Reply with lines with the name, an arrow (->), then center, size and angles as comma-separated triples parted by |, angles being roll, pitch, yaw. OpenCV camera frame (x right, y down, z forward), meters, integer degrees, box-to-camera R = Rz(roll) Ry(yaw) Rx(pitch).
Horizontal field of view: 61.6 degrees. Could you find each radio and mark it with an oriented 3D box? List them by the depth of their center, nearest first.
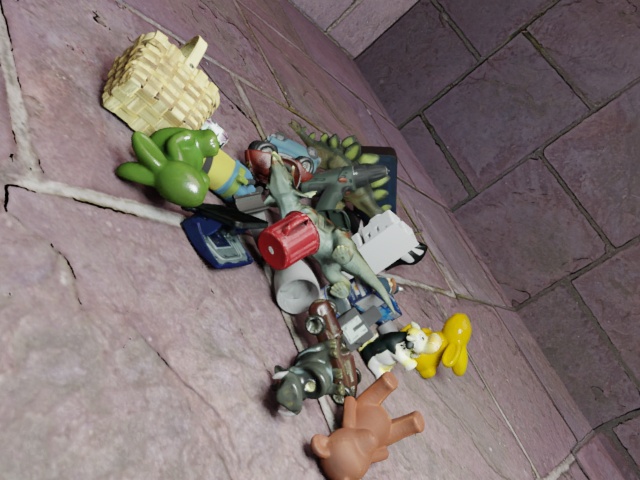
radio -> 0.162, -0.162, 1.595 | 0.073, 0.131, 0.229 | -83, 171, -58

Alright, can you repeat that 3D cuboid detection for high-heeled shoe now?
high-heeled shoe -> 0.193, -0.020, 1.557 | 0.248, 0.145, 0.086 | 52, 21, -6

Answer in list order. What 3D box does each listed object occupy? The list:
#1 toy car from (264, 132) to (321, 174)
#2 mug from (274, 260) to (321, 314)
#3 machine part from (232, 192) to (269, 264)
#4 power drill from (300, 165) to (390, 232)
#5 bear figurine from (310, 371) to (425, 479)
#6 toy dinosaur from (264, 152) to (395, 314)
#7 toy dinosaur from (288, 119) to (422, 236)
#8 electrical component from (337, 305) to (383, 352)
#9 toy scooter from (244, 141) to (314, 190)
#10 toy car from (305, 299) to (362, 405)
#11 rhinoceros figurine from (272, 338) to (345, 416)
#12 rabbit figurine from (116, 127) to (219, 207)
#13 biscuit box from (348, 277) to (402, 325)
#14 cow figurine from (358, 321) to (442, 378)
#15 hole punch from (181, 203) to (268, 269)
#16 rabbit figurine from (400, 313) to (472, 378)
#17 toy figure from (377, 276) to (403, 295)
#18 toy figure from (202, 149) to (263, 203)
toy car -> -0.080, -0.189, 1.341 | 0.161, 0.109, 0.103 | 27, 49, -31
mug -> -0.039, 0.082, 1.029 | 0.109, 0.081, 0.107 | 33, 19, -29
machine part -> -0.120, -0.025, 1.031 | 0.084, 0.039, 0.139 | -13, 84, -52
power drill -> 0.054, -0.114, 1.360 | 0.085, 0.232, 0.207 | 68, 25, -46
bear figurine -> 0.074, 0.306, 0.852 | 0.120, 0.132, 0.196 | 55, 16, 11
toy dinosaur -> 0.005, -0.003, 1.152 | 0.404, 0.131, 0.192 | 43, 27, -11
toy dinosaur -> 0.083, -0.162, 1.489 | 0.471, 0.198, 0.105 | 50, 25, -2
electrical component -> 0.068, 0.174, 1.071 | 0.119, 0.048, 0.075 | -35, 88, -37
toy scooter -> -0.099, -0.145, 1.244 | 0.184, 0.075, 0.135 | 15, 84, -33
toy car -> 0.031, 0.201, 0.969 | 0.202, 0.053, 0.089 | 70, 18, -4
rhinoceros figurine -> -0.020, 0.209, 0.838 | 0.190, 0.112, 0.073 | -24, 106, -81
rabbit figurine -> -0.235, -0.121, 0.870 | 0.159, 0.121, 0.170 | 19, 24, -30
biscuit box -> 0.125, 0.140, 1.249 | 0.202, 0.059, 0.063 | 40, 21, -55
cow figurine -> 0.163, 0.217, 1.105 | 0.098, 0.167, 0.068 | 53, 26, -4
hole punch -> -0.168, -0.010, 0.928 | 0.116, 0.092, 0.142 | 25, 15, 24
rabbit figurine -> 0.298, 0.251, 1.317 | 0.121, 0.173, 0.162 | 39, 21, -39
toy figure -> 0.168, 0.122, 1.390 | 0.154, 0.064, 0.057 | 4, 94, -64
toy figure -> -0.194, -0.128, 1.044 | 0.180, 0.082, 0.089 | 42, 22, -30
